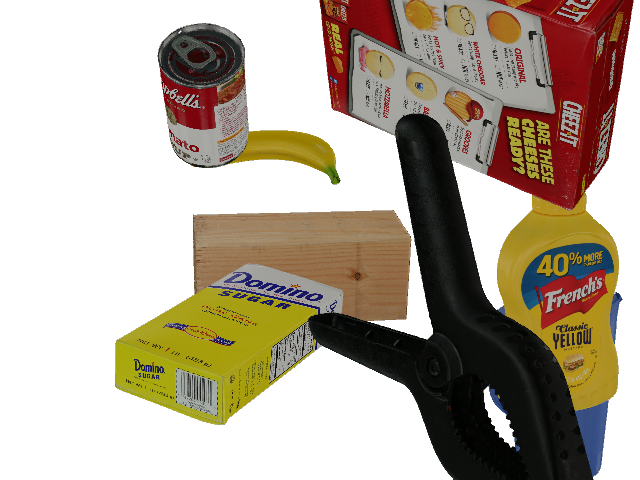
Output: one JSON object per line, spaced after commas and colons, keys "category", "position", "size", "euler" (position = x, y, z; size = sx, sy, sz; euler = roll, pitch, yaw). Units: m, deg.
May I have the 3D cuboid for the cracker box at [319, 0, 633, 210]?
{"category": "cracker box", "position": [0.104, -0.134, 0.759], "size": [0.214, 0.072, 0.164], "euler": [25, -32, 25]}

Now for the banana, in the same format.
{"category": "banana", "position": [-0.063, -0.110, 1.320], "size": [0.198, 0.037, 0.069], "euler": [6, 38, 17]}

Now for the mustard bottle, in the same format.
{"category": "mustard bottle", "position": [0.186, 0.037, 0.833], "size": [0.096, 0.192, 0.058], "euler": [-7, 15, -13]}

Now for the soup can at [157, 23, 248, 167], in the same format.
{"category": "soup can", "position": [-0.093, -0.116, 0.866], "size": [0.068, 0.068, 0.102], "euler": [0, -35, -2]}

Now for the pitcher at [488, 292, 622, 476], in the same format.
{"category": "pitcher", "position": [0.291, 0.175, 1.331], "size": [0.149, 0.243, 0.144], "euler": [4, 15, 20]}

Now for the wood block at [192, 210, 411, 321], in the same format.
{"category": "wood block", "position": [-0.022, 0.027, 1.061], "size": [0.206, 0.091, 0.090], "euler": [-1, 20, -8]}

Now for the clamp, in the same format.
{"category": "clamp", "position": [0.069, 0.049, 0.530], "size": [0.036, 0.165, 0.210], "euler": [-10, 43, -32]}

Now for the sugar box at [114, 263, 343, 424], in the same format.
{"category": "sugar box", "position": [-0.063, 0.071, 0.800], "size": [0.093, 0.048, 0.176], "euler": [16, 27, 24]}
